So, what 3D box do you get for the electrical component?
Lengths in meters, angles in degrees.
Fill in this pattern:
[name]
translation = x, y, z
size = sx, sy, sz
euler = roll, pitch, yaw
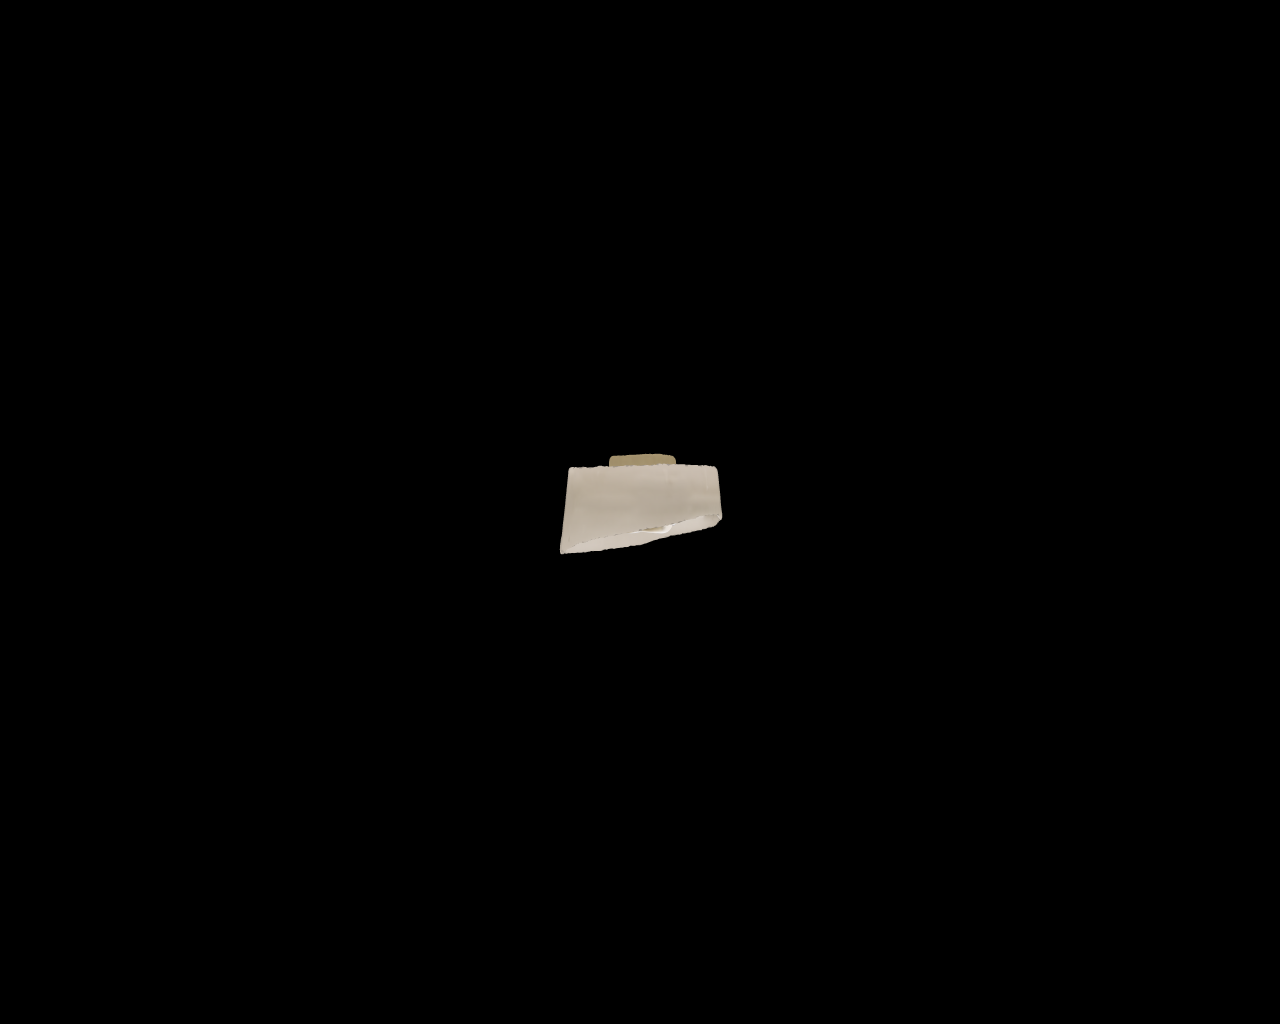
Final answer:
[electrical component]
translation = 0.001, -0.003, 0.650
size = 0.099, 0.064, 0.099
euler = 0, 0, 0
